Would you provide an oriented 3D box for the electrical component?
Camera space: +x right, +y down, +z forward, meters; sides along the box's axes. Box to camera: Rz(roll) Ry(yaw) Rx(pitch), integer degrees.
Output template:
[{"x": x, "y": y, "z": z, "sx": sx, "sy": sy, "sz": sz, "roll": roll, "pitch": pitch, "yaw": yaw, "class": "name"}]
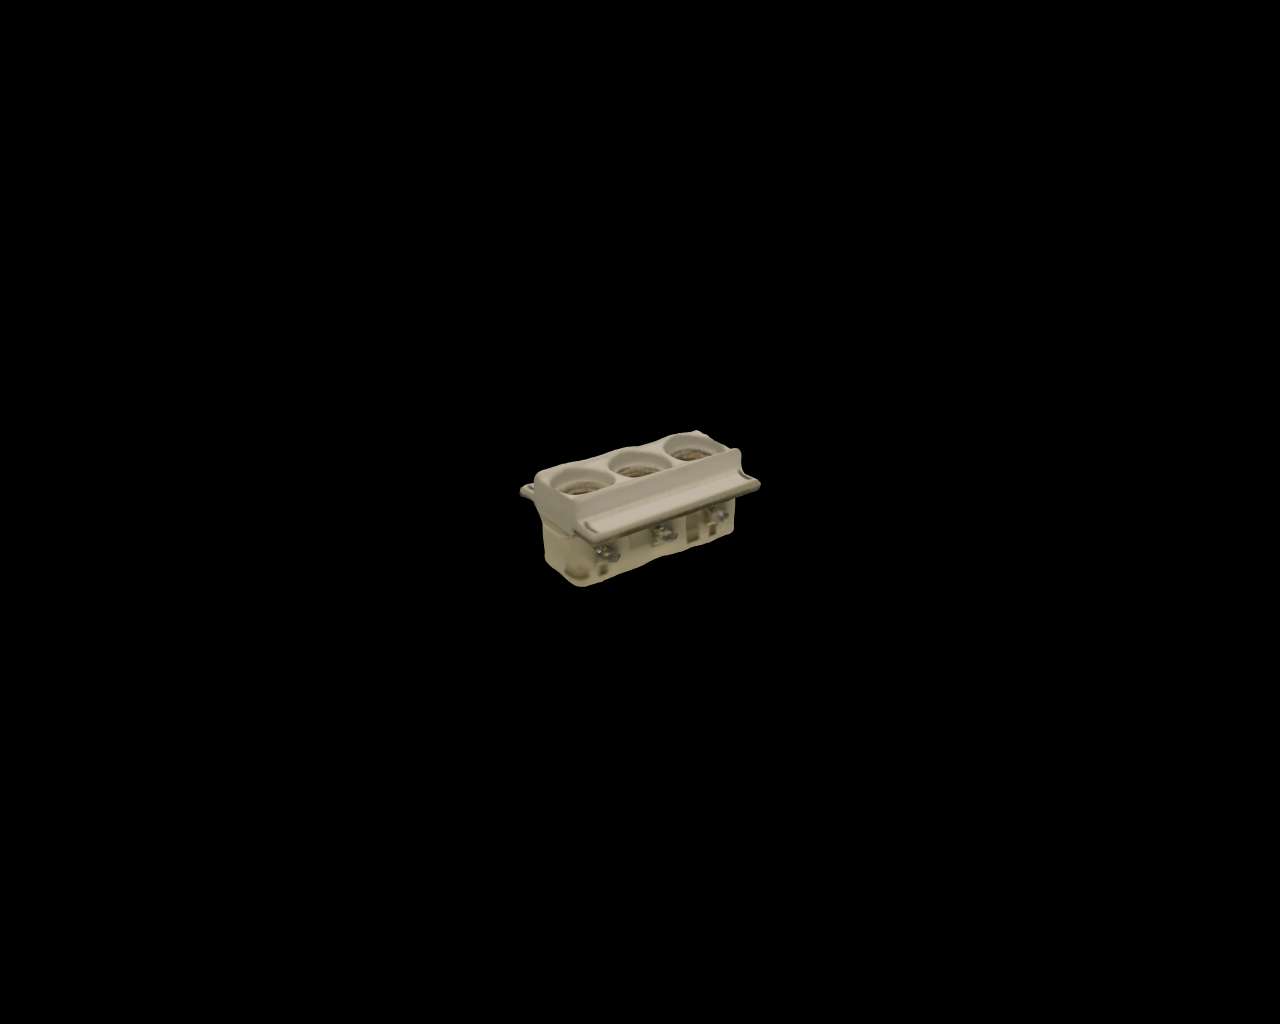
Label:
[{"x": 0.001, "y": -0.003, "z": 0.650, "sx": 0.121, "sy": 0.063, "sz": 0.079, "roll": -18, "pitch": 32, "yaw": -31, "class": "electrical component"}]
